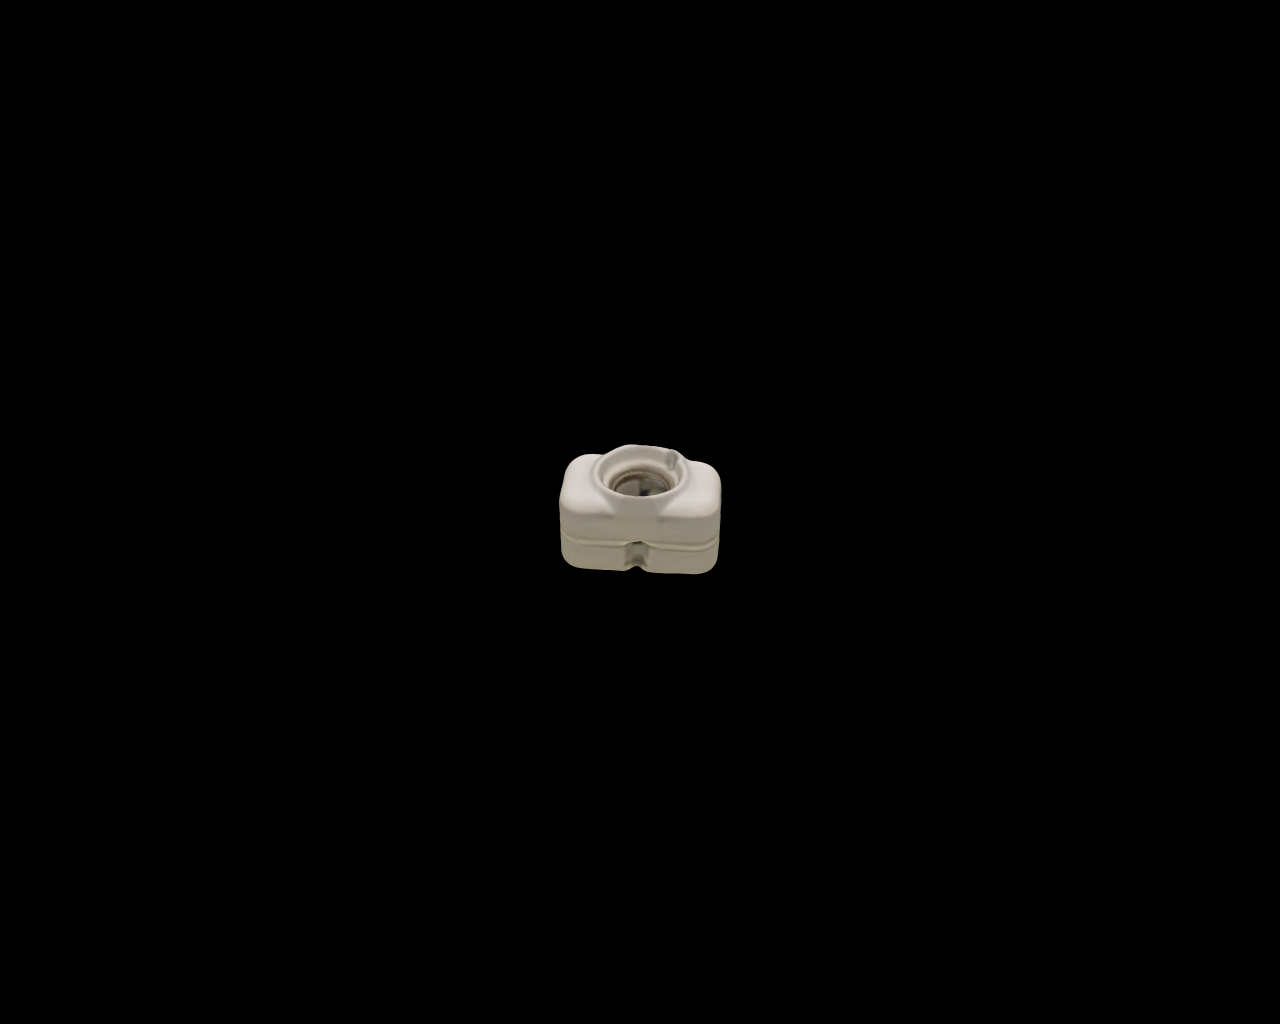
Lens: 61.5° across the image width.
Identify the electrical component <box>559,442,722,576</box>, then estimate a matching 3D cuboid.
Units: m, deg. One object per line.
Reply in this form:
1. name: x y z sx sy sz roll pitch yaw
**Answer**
1. electrical component: 0.001 -0.003 0.650 0.095 0.059 0.054 4 40 4
